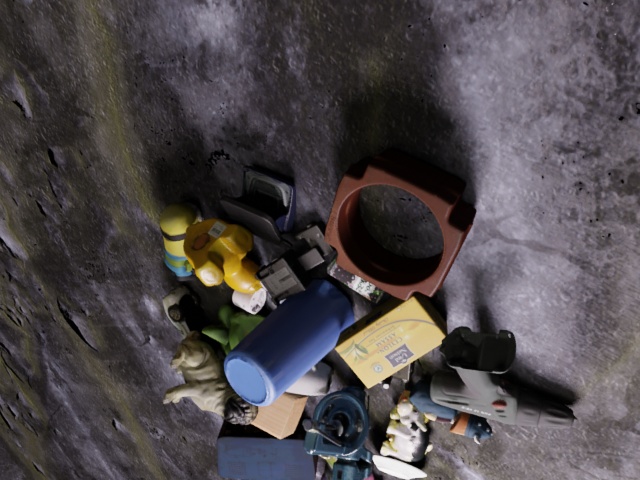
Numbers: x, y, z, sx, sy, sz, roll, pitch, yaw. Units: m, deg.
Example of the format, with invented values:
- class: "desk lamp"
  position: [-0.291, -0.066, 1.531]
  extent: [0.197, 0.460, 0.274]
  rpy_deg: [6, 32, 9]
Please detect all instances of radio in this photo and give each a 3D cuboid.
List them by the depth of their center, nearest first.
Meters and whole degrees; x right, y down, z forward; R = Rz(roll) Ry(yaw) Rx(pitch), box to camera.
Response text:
- class: "radio"
  position: [-0.122, 0.483, 1.245]
  extent: [0.230, 0.073, 0.131]
  rpy_deg: [0, 113, 4]

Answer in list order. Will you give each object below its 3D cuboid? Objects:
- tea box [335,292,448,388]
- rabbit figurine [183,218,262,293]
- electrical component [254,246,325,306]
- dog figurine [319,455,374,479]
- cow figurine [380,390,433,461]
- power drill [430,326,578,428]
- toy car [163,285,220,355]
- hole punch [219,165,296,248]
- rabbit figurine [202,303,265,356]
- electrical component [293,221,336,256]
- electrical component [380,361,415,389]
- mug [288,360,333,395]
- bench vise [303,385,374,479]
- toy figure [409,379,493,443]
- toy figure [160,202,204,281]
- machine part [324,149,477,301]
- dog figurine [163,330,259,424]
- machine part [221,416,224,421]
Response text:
- class: "tea box"
  position: [0.122, 0.163, 0.918]
  extent: [0.169, 0.068, 0.098]
  rpy_deg: [-39, 95, 18]
- class: "rabbit figurine"
  position: [-0.183, 0.045, 1.029]
  extent: [0.163, 0.122, 0.173]
  rpy_deg: [13, 156, 44]
- class: "electrical component"
  position: [-0.049, 0.058, 0.959]
  extent: [0.119, 0.048, 0.074]
  rpy_deg: [-27, 101, 27]
- class: "dog figurine"
  position: [0.037, 0.506, 1.198]
  extent: [0.192, 0.108, 0.219]
  rpy_deg: [-24, 99, 42]
- class: "cow figurine"
  position: [0.179, 0.366, 1.044]
  extent: [0.098, 0.068, 0.167]
  rpy_deg: [19, 130, 14]
- class: "power drill"
  position: [0.286, 0.225, 0.864]
  extent: [0.232, 0.086, 0.207]
  rpy_deg: [3, 145, 28]
- class: "toy car"
  position: [-0.288, 0.198, 1.224]
  extent: [0.056, 0.073, 0.201]
  rpy_deg: [-10, 112, 32]
- class: "hole punch"
  position: [-0.102, -0.060, 0.954]
  extent: [0.142, 0.092, 0.115]
  rpy_deg: [21, 157, 16]
- class: "rabbit figurine"
  position: [-0.174, 0.220, 1.142]
  extent: [0.159, 0.121, 0.170]
  rpy_deg: [42, 146, -7]
- class: "electrical component"
  position: [-0.002, -0.003, 0.957]
  extent: [0.094, 0.021, 0.063]
  rpy_deg: [-23, 104, 40]
- class: "electrical component"
  position: [0.134, 0.235, 1.005]
  extent: [0.078, 0.045, 0.102]
  rpy_deg: [20, 126, 22]
- class: "mug"
  position: [-0.028, 0.270, 1.110]
  extent: [0.107, 0.081, 0.109]
  rpy_deg: [10, 125, 14]
- class: "bench vise"
  position: [0.028, 0.384, 1.020]
  extent: [0.129, 0.223, 0.240]
  rpy_deg: [10, 164, 31]
- class: "toy figure"
  position: [0.239, 0.312, 0.978]
  extent: [0.154, 0.058, 0.064]
  rpy_deg: [32, 86, 8]
- class: "toy figure"
  position: [-0.278, 0.007, 1.088]
  extent: [0.082, 0.089, 0.180]
  rpy_deg: [21, 125, 10]
- class: "machine part"
  position: [0.120, -0.023, 0.828]
  extent: [0.201, 0.087, 0.201]
  rpy_deg: [28, 130, 15]
- class: "dog figurine"
  position: [-0.213, 0.290, 1.137]
  extent: [0.191, 0.121, 0.172]
  rpy_deg: [9, 86, 3]
- class: "machine part"
  position: [-0.189, 0.457, 1.320]
  extent: [0.079, 0.079, 0.243]
  rpy_deg: [-3, 117, 33]
